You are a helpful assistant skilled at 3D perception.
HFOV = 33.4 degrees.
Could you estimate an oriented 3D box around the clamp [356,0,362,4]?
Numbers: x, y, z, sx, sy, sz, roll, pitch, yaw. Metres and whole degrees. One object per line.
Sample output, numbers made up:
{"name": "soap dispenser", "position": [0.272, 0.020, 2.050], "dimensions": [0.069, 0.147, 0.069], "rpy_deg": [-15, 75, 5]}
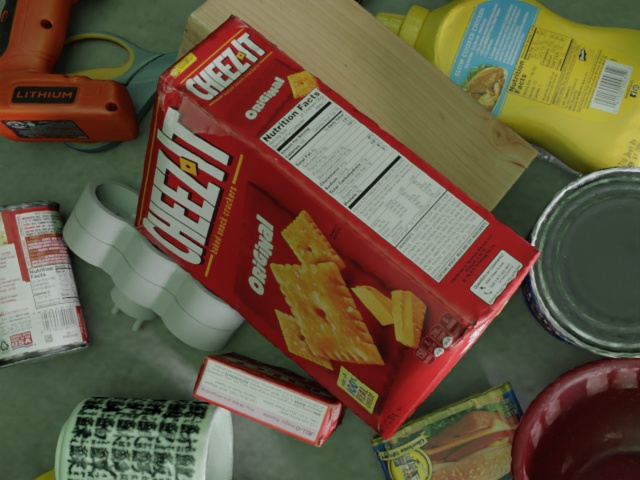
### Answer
{"name": "clamp", "position": [0.078, -0.222, 0.673], "dimensions": [0.036, 0.165, 0.210], "rpy_deg": [32, 77, -34]}

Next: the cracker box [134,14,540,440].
{"name": "cracker box", "position": [-0.004, 0.001, 0.614], "dimensions": [0.214, 0.164, 0.072], "rpy_deg": [39, 58, 9]}

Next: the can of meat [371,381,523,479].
{"name": "can of meat", "position": [0.092, 0.146, 0.675], "dimensions": [0.102, 0.057, 0.084], "rpy_deg": [-24, 80, 6]}

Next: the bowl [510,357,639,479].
{"name": "bowl", "position": [0.189, 0.148, 0.612], "dimensions": [0.162, 0.055, 0.162], "rpy_deg": [-3, 51, 3]}

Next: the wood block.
{"name": "wood block", "position": [0.017, -0.073, 0.663], "dimensions": [0.206, 0.090, 0.090], "rpy_deg": [40, 60, 4]}

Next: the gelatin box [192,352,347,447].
{"name": "gelatin box", "position": [-0.029, 0.100, 0.687], "dimensions": [0.089, 0.073, 0.030], "rpy_deg": [19, 89, 9]}

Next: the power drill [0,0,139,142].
{"name": "power drill", "position": [-0.155, -0.161, 0.723], "dimensions": [0.184, 0.057, 0.187], "rpy_deg": [-1, 74, 9]}

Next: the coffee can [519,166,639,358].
{"name": "coffee can", "position": [0.171, 0.016, 0.628], "dimensions": [0.103, 0.140, 0.103], "rpy_deg": [-1, 86, 8]}

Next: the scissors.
{"name": "scissors", "position": [-0.100, -0.103, 0.740], "dimensions": [0.202, 0.016, 0.096], "rpy_deg": [6, 84, 10]}

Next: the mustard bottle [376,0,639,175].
{"name": "mustard bottle", "position": [0.124, -0.108, 0.684], "dimensions": [0.192, 0.058, 0.096], "rpy_deg": [20, 81, 9]}

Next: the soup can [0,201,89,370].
{"name": "soup can", "position": [-0.199, 0.031, 0.721], "dimensions": [0.068, 0.068, 0.102], "rpy_deg": [-15, 85, 7]}

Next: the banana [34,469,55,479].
{"name": "banana", "position": [-0.169, 0.243, 0.717], "dimensions": [0.069, 0.037, 0.198], "rpy_deg": [-17, 84, 6]}
